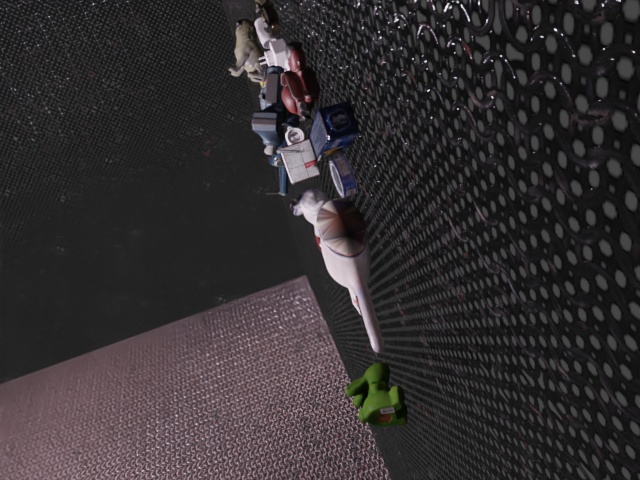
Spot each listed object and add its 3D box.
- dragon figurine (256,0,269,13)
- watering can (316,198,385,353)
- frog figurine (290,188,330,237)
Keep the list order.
[{"bbox_3d":[-0.214,-0.720,1.383,0.241,0.122,0.412,64,177,-10],"label":"dragon figurine"},{"bbox_3d":[0.071,0.055,1.131,0.219,0.104,0.355,78,172,-53],"label":"watering can"},{"bbox_3d":[0.005,-0.076,1.520,0.160,0.125,0.134,33,154,11],"label":"frog figurine"}]
